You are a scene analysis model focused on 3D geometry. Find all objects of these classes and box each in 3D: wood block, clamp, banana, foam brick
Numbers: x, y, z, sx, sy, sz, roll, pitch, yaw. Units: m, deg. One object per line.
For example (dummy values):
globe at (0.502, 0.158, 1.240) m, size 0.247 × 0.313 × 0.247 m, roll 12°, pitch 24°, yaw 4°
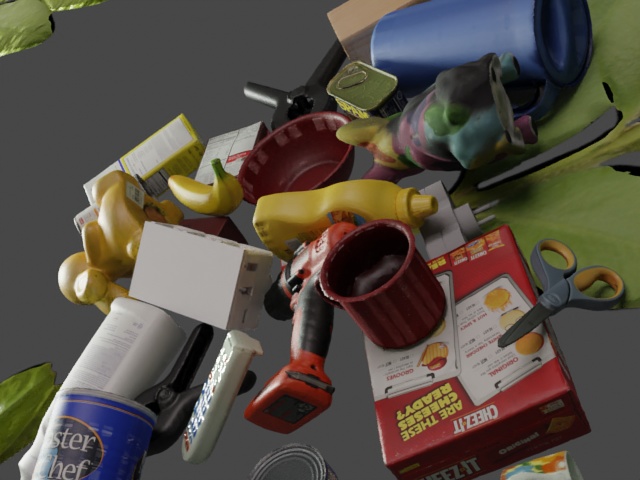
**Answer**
wood block at (0.125, -0.294, 1.389) m, size 0.206 × 0.090 × 0.091 m, roll -28°, pitch 36°, yaw 8°
clamp at (-0.154, 0.163, 1.129) m, size 0.171 × 0.039 × 0.120 m, roll -36°, pitch 33°, yaw -1°
banana at (-0.134, -0.059, 1.291) m, size 0.037 × 0.069 × 0.198 m, roll -29°, pitch 8°, yaw -24°
clamp at (-0.033, -0.184, 1.432) m, size 0.165 × 0.036 × 0.210 m, roll -21°, pitch 39°, yaw 19°
foam brick at (-0.136, 0.008, 1.281) m, size 0.078 × 0.051 × 0.053 m, roll -3°, pitch 45°, yaw 36°

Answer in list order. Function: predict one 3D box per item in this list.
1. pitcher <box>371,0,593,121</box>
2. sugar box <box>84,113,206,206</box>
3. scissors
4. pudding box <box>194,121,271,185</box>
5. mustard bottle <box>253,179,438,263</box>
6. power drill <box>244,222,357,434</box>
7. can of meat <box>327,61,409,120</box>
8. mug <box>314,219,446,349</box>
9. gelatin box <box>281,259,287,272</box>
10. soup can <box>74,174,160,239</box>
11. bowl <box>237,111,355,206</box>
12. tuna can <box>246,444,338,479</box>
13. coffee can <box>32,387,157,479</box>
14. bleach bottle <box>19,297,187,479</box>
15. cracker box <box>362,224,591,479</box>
pitcher at (0.180, -0.221, 1.243) m, size 0.243 × 0.145 × 0.149 m, roll -2°, pitch 32°, yaw 42°
sugar box at (-0.241, -0.095, 1.488) m, size 0.176 × 0.048 × 0.093 m, roll -38°, pitch 36°, yaw 2°
scissors at (0.185, 0.041, 0.907) m, size 0.201 × 0.016 × 0.096 m, roll -10°, pitch 45°, yaw -41°
pudding box at (-0.114, -0.099, 1.398) m, size 0.090 × 0.039 × 0.113 m, roll -16°, pitch 38°, yaw 26°
mustard bottle at (0.033, -0.021, 1.090) m, size 0.192 × 0.096 × 0.058 m, roll -9°, pitch 52°, yaw 34°
power drill at (-0.023, 0.092, 1.055) m, size 0.185 × 0.057 × 0.187 m, roll -46°, pitch 27°, yaw 53°
can of meat at (0.068, -0.158, 1.278) m, size 0.057 × 0.084 × 0.102 m, roll -46°, pitch 40°, yaw -9°
mug at (0.049, 0.043, 0.946) m, size 0.117 × 0.081 × 0.093 m, roll -9°, pitch 45°, yaw 34°
gelatin box at (-0.008, 0.001, 1.207) m, size 0.073 × 0.030 × 0.089 m, roll -24°, pitch 38°, yaw 15°
soup can at (-0.265, -0.032, 1.414) m, size 0.102 × 0.068 × 0.068 m, roll -35°, pitch 36°, yaw 1°
bowl at (-0.018, -0.082, 1.288) m, size 0.162 × 0.055 × 0.162 m, roll -21°, pitch 38°, yaw 17°
tuna can at (-0.026, 0.228, 0.958) m, size 0.086 × 0.033 × 0.086 m, roll -21°, pitch 38°, yaw 17°
coffee can at (-0.224, 0.227, 1.031) m, size 0.103 × 0.102 × 0.140 m, roll -7°, pitch 58°, yaw 33°
bleach bottle at (-0.254, 0.182, 1.167) m, size 0.103 × 0.068 × 0.250 m, roll 9°, pitch 56°, yaw 44°
cracker box at (0.128, 0.105, 0.947) m, size 0.164 × 0.072 × 0.213 m, roll -26°, pitch 38°, yaw 14°
